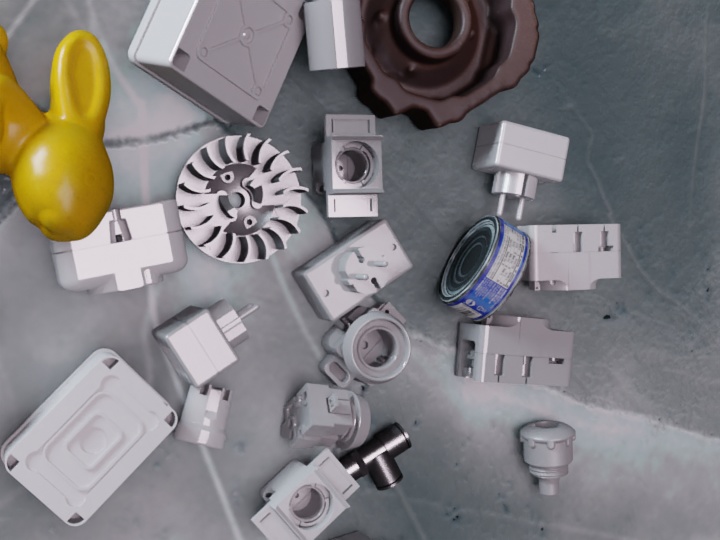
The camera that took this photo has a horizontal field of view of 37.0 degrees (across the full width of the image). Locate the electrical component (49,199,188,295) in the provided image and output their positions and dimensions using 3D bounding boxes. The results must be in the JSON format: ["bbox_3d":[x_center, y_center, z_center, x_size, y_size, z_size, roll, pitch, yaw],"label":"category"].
[{"bbox_3d":[-0.181,-0.015,0.808,0.095,0.054,0.059,-12,95,-19],"label":"electrical component"}]

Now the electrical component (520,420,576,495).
[{"bbox_3d":[0.165,0.165,0.940,0.048,0.048,0.062,-6,99,-19],"label":"electrical component"}]

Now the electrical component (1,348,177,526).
[{"bbox_3d":[-0.202,0.122,0.801,0.078,0.057,0.113,47,76,-14],"label":"electrical component"}]

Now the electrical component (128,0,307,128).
[{"bbox_3d":[-0.103,-0.178,0.809,0.109,0.056,0.108,31,79,-49],"label":"electrical component"}]

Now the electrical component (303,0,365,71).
[{"bbox_3d":[-0.021,-0.194,0.818,0.043,0.043,0.081,-8,100,-19],"label":"electrical component"}]

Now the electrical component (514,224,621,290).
[{"bbox_3d":[0.178,-0.011,0.938,0.089,0.050,0.055,-2,91,-20],"label":"electrical component"}]

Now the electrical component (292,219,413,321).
[{"bbox_3d":[0.000,0.000,0.861,0.083,0.076,0.047,-34,102,-16],"label":"electrical component"}]

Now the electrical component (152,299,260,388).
[{"bbox_3d":[-0.112,0.048,0.827,0.077,0.066,0.047,-34,101,-16],"label":"electrical component"}]

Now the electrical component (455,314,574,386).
[{"bbox_3d":[0.133,0.068,0.923,0.089,0.050,0.055,5,89,-20],"label":"electrical component"}]

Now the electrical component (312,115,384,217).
[{"bbox_3d":[-0.012,-0.082,0.862,0.042,0.064,0.081,-2,92,-21],"label":"electrical component"}]

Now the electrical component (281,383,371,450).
[{"bbox_3d":[-0.025,0.120,0.866,0.055,0.066,0.048,9,53,-28],"label":"electrical component"}]

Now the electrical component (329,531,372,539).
[{"bbox_3d":[0.013,0.250,0.885,0.077,0.047,0.065,-13,95,-19],"label":"electrical component"}]

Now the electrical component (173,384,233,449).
[{"bbox_3d":[-0.121,0.113,0.840,0.040,0.040,0.046,17,79,-19],"label":"electrical component"}]

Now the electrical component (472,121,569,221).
[{"bbox_3d":[0.135,-0.082,0.924,0.066,0.047,0.076,12,87,-20],"label":"electrical component"}]

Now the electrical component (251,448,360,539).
[{"bbox_3d":[-0.047,0.182,0.854,0.081,0.064,0.042,-41,103,-15],"label":"electrical component"}]

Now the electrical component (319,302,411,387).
[{"bbox_3d":[0.008,0.062,0.875,0.078,0.057,0.058,-46,105,-13],"label":"electrical component"}]
